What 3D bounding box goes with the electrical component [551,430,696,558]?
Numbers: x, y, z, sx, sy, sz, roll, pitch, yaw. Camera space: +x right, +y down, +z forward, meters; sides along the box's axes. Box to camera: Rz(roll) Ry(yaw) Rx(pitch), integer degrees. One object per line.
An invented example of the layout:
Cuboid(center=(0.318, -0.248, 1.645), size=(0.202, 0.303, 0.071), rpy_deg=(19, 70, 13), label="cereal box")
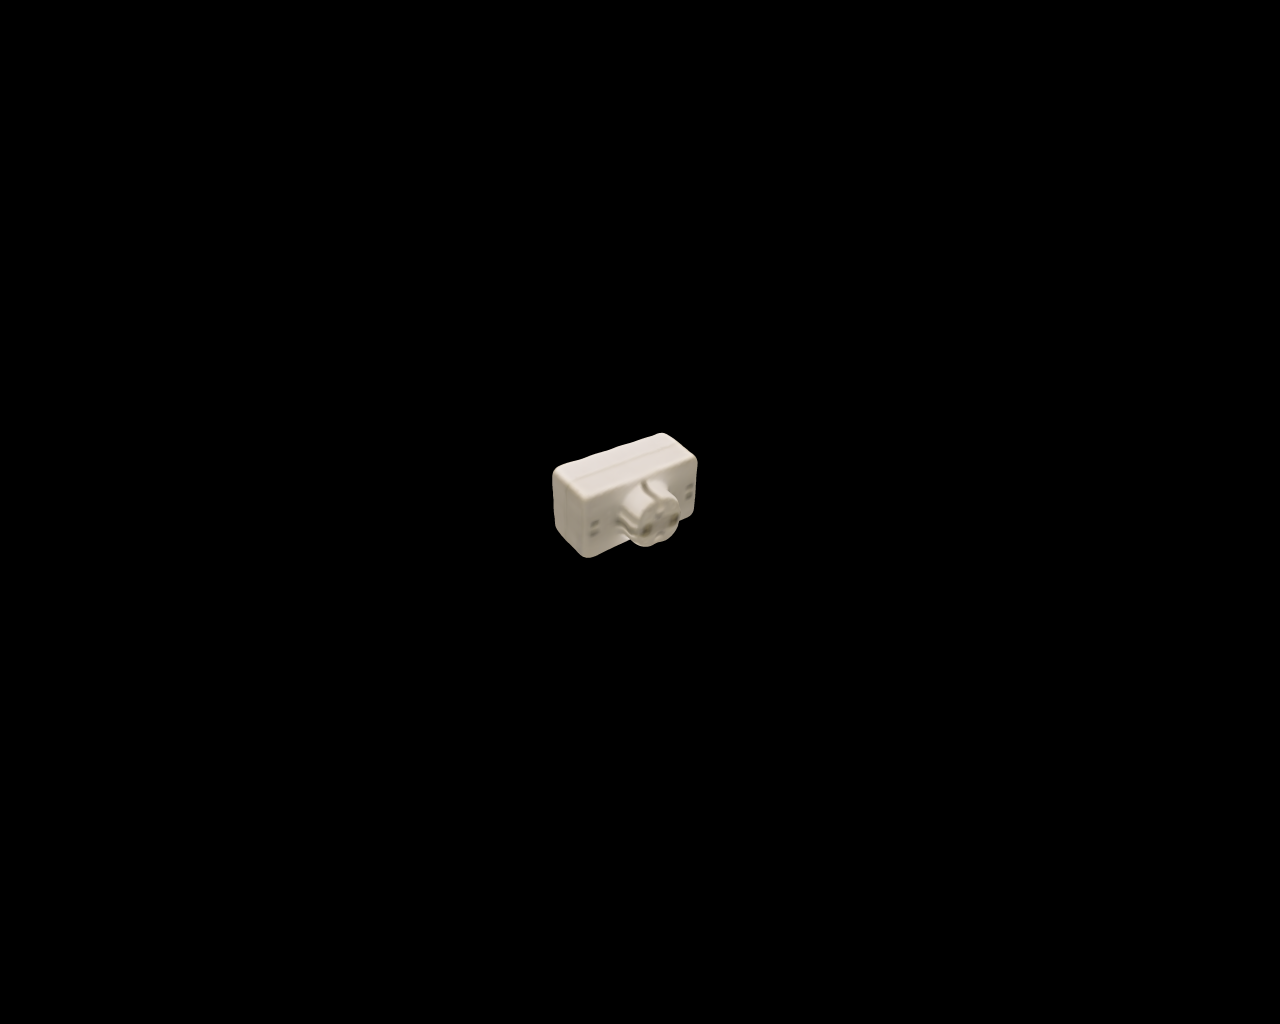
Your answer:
Cuboid(center=(0.001, -0.003, 0.650), size=(0.083, 0.047, 0.076), rpy_deg=(-21, 41, -26), label="electrical component")
